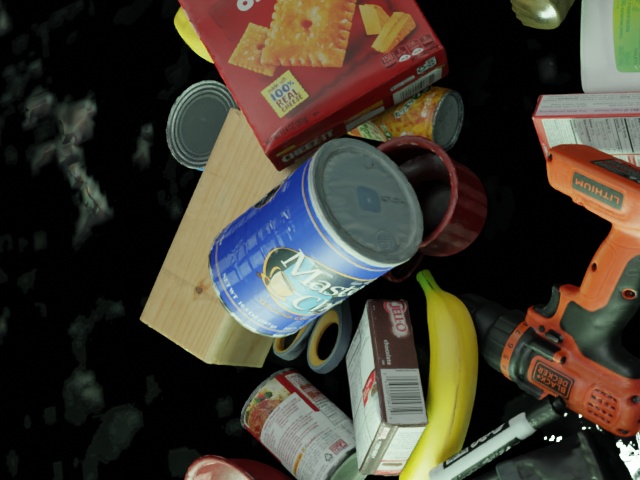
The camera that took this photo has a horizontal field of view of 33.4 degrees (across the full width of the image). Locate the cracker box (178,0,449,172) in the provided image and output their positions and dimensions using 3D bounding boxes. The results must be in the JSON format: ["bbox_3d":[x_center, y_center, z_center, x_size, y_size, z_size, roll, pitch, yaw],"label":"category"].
[{"bbox_3d":[-0.018,-0.189,0.864,0.164,0.072,0.214,-30,78,2],"label":"cracker box"}]

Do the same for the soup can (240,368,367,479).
[{"bbox_3d":[-0.009,0.165,0.900,0.102,0.068,0.068,39,103,29],"label":"soup can"}]

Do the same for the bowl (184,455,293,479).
[{"bbox_3d":[-0.046,0.246,0.894,0.162,0.055,0.162,24,124,42],"label":"bowl"}]

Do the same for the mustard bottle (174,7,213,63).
[{"bbox_3d":[-0.047,-0.170,0.981,0.096,0.058,0.192,-40,63,-3],"label":"mustard bottle"}]

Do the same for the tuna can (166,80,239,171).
[{"bbox_3d":[-0.103,-0.107,1.022,0.086,0.033,0.086,-6,79,31],"label":"tuna can"}]

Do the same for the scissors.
[{"bbox_3d":[0.028,0.031,0.917,0.202,0.016,0.096,-54,39,12],"label":"scissors"}]

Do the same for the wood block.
[{"bbox_3d":[-0.065,-0.001,0.949,0.091,0.090,0.206,28,96,31],"label":"wood block"}]

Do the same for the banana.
[{"bbox_3d":[0.093,0.126,0.834,0.070,0.037,0.198,-148,62,-68],"label":"banana"}]

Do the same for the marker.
[{"bbox_3d":[0.131,0.150,0.788,0.121,0.020,0.020,-39,64,25],"label":"marker"}]

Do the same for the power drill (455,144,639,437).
[{"bbox_3d":[0.182,0.028,0.787,0.185,0.057,0.188,29,118,36],"label":"power drill"}]

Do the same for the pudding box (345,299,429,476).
[{"bbox_3d":[0.050,0.116,0.843,0.039,0.090,0.113,3,52,-9],"label":"pudding box"}]

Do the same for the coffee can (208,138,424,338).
[{"bbox_3d":[-0.005,0.001,0.811,0.141,0.102,0.103,-36,64,43],"label":"coffee can"}]

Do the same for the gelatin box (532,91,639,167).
[{"bbox_3d":[0.212,-0.075,0.800,0.089,0.073,0.030,1,48,32],"label":"gelatin box"}]

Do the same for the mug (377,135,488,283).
[{"bbox_3d":[0.081,-0.020,0.867,0.093,0.081,0.117,23,94,32],"label":"mug"}]

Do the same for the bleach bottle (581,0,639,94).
[{"bbox_3d":[0.317,-0.151,0.757,0.251,0.068,0.102,-1,83,29],"label":"bleach bottle"}]
